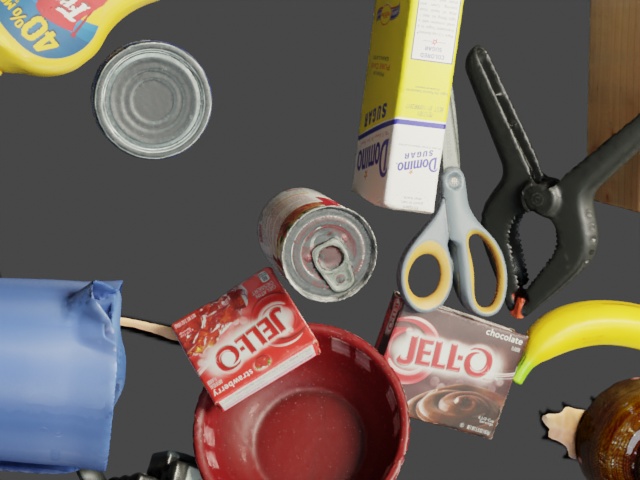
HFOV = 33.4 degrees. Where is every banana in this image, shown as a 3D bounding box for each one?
[{"bbox_3d":[0.251,0.085,0.888,0.197,0.037,0.070,2,105,-10],"label":"banana"}]

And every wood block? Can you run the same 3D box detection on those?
[{"bbox_3d":[0.268,-0.131,0.825,0.090,0.090,0.206,-4,101,-14],"label":"wood block"}]

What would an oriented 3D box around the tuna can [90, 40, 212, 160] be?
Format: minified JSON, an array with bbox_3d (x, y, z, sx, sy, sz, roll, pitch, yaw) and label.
[{"bbox_3d":[-0.121,-0.101,0.767,0.086,0.034,0.086,-2,101,-13],"label":"tuna can"}]

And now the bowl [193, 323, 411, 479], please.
[{"bbox_3d":[-0.011,0.147,0.805,0.162,0.055,0.162,-4,64,7],"label":"bowl"}]

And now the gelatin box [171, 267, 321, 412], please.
[{"bbox_3d":[-0.055,0.073,0.798,0.089,0.030,0.073,-31,65,-6],"label":"gelatin box"}]

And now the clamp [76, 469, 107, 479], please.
[{"bbox_3d":[-0.148,0.249,0.825,0.171,0.039,0.120,26,88,-23],"label":"clamp"}]

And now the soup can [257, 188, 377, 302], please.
[{"bbox_3d":[-0.005,0.001,0.778,0.068,0.102,0.068,-2,101,-13],"label":"soup can"}]

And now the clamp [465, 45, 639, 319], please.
[{"bbox_3d":[0.166,-0.043,0.823,0.165,0.036,0.210,26,117,26],"label":"clamp"}]

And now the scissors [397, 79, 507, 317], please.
[{"bbox_3d":[0.086,-0.032,0.819,0.096,0.016,0.202,-20,94,-14],"label":"scissors"}]

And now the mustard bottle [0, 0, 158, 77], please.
[{"bbox_3d":[-0.180,-0.169,0.728,0.191,0.058,0.096,-39,105,-3],"label":"mustard bottle"}]

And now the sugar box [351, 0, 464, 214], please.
[{"bbox_3d":[0.062,-0.113,0.778,0.048,0.093,0.176,7,98,-14],"label":"sugar box"}]

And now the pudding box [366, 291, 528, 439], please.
[{"bbox_3d":[0.098,0.100,0.854,0.113,0.039,0.090,17,96,-16],"label":"pudding box"}]

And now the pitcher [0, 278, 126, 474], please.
[{"bbox_3d":[-0.257,0.093,0.732,0.242,0.145,0.149,5,87,-11],"label":"pitcher"}]
